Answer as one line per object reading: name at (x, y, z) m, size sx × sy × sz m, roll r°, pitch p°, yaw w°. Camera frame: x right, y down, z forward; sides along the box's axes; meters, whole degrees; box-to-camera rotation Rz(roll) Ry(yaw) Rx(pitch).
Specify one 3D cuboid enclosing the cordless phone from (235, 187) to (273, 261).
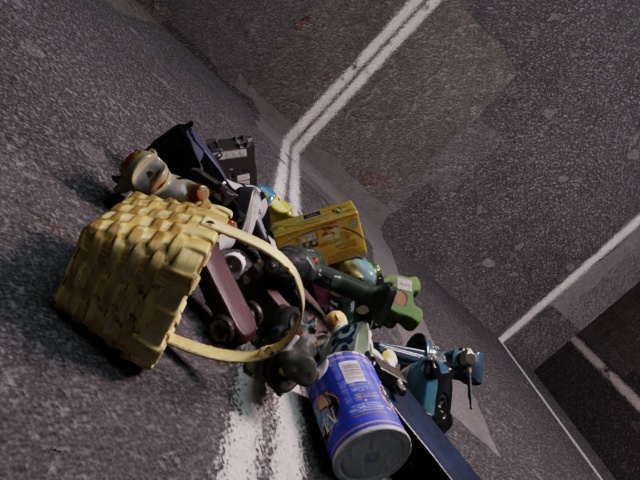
cordless phone at (-0.117, 0.001, 1.004) m, size 0.184 × 0.089 × 0.146 m, roll 62°, pitch -5°, yaw 7°

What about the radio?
radio at (0.154, 0.328, 0.831) m, size 0.230 × 0.073 × 0.131 m, roll 51°, pitch 12°, yaw 22°

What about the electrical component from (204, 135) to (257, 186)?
electrical component at (-0.195, -0.151, 1.146) m, size 0.115 × 0.134 × 0.058 m, roll -8°, pitch 39°, yaw -17°

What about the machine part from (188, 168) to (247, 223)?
machine part at (-0.165, -0.067, 0.875) m, size 0.084 × 0.039 × 0.138 m, roll 24°, pitch -20°, yaw 19°

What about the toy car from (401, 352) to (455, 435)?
toy car at (0.179, 0.283, 0.973) m, size 0.103 × 0.161 × 0.109 m, roll -2°, pitch -12°, yaw 37°

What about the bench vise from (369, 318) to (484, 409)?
bench vise at (0.201, 0.244, 1.093) m, size 0.241 × 0.129 × 0.223 m, roll 17°, pitch -11°, yaw -11°

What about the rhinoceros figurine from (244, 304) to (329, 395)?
rhinoceros figurine at (-0.038, 0.145, 0.717) m, size 0.073 × 0.112 × 0.190 m, roll 44°, pitch 3°, yaw -12°

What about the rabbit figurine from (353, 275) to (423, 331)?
rabbit figurine at (0.127, 0.158, 1.199) m, size 0.159 × 0.170 × 0.121 m, roll 6°, pitch 60°, yaw -23°

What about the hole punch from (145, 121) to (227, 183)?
hole punch at (-0.238, -0.123, 0.927) m, size 0.116 × 0.142 × 0.092 m, roll 63°, pitch 18°, yaw 18°

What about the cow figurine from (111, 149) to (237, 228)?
cow figurine at (-0.223, -0.064, 0.805) m, size 0.127 × 0.085 × 0.194 m, roll 22°, pitch -20°, yaw 32°

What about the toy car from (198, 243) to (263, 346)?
toy car at (-0.147, 0.049, 0.727) m, size 0.202 × 0.053 × 0.089 m, roll 62°, pitch 28°, yaw 2°

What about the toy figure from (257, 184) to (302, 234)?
toy figure at (-0.120, -0.070, 1.260) m, size 0.180 × 0.089 × 0.082 m, roll 33°, pitch 29°, yaw -10°

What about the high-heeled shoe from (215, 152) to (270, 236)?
high-heeled shoe at (-0.186, -0.063, 1.083) m, size 0.248 × 0.086 × 0.145 m, roll 59°, pitch 40°, yaw -30°

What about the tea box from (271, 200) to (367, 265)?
tea box at (-0.002, -0.003, 1.058) m, size 0.068 × 0.170 × 0.098 m, roll -114°, pitch -171°, yaw -64°

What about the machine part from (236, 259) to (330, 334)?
machine part at (-0.060, 0.110, 0.897) m, size 0.179 × 0.056 × 0.179 m, roll 43°, pitch 11°, yaw -11°

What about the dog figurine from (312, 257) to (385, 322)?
dog figurine at (0.042, 0.060, 1.144) m, size 0.108 × 0.191 × 0.219 m, roll 30°, pitch 33°, yaw -30°

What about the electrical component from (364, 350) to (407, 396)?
electrical component at (0.104, 0.210, 0.850) m, size 0.063 × 0.021 × 0.094 m, roll 32°, pitch 9°, yaw -21°

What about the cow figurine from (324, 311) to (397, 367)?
cow figurine at (0.067, 0.206, 0.978) m, size 0.167 × 0.068 × 0.098 m, roll 42°, pitch 18°, yaw -7°

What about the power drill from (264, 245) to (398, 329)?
power drill at (0.018, 0.071, 0.879) m, size 0.207 × 0.086 × 0.232 m, roll 18°, pitch 3°, yaw 4°
